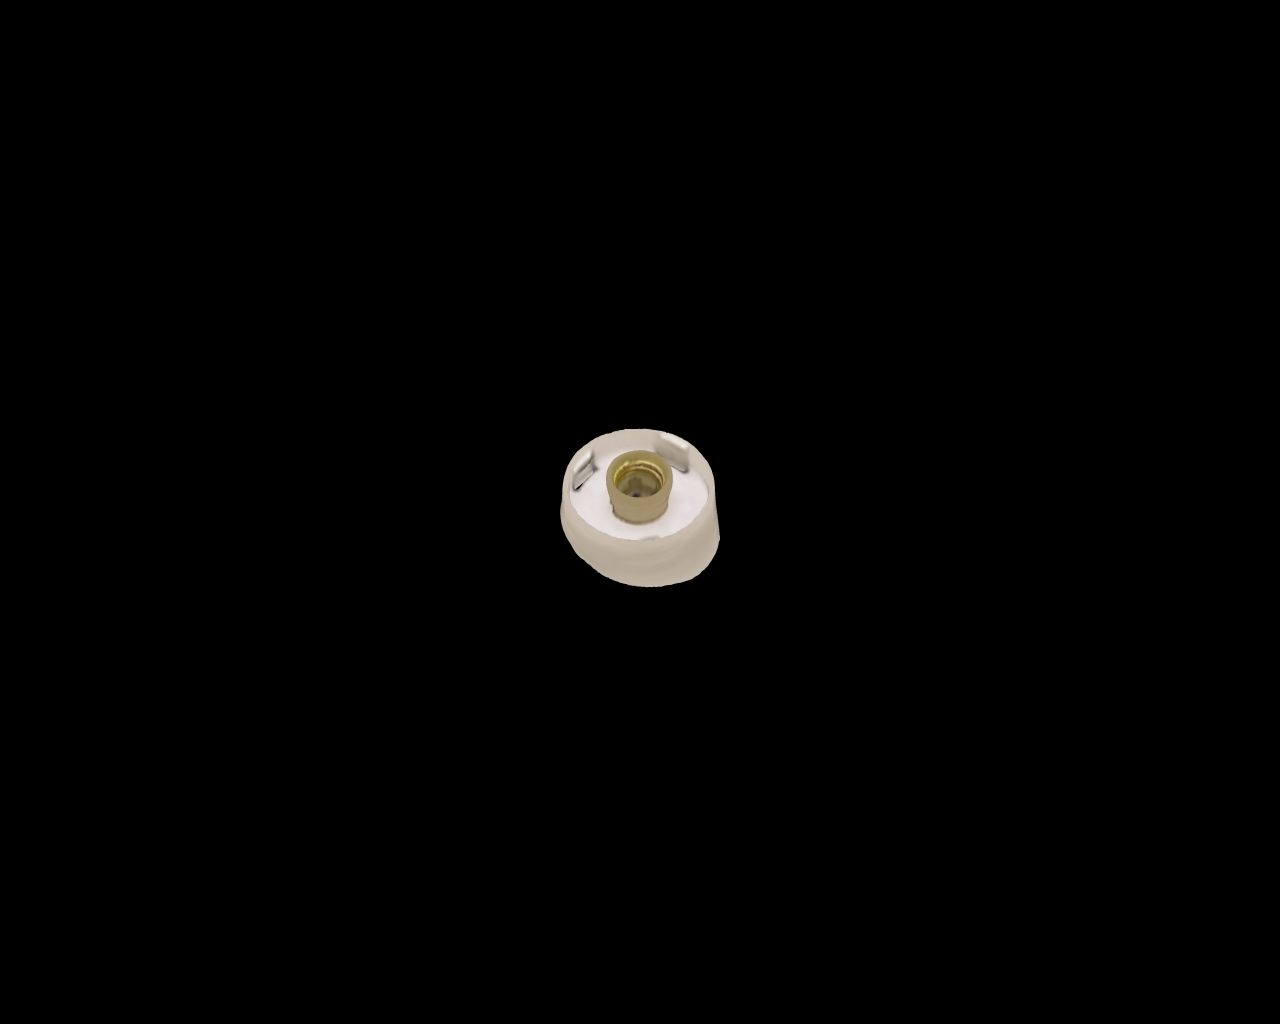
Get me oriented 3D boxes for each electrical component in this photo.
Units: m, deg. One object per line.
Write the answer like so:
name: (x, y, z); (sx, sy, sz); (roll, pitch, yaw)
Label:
electrical component: (0.001, -0.003, 0.650); (0.099, 0.099, 0.064); (0, -40, 0)
